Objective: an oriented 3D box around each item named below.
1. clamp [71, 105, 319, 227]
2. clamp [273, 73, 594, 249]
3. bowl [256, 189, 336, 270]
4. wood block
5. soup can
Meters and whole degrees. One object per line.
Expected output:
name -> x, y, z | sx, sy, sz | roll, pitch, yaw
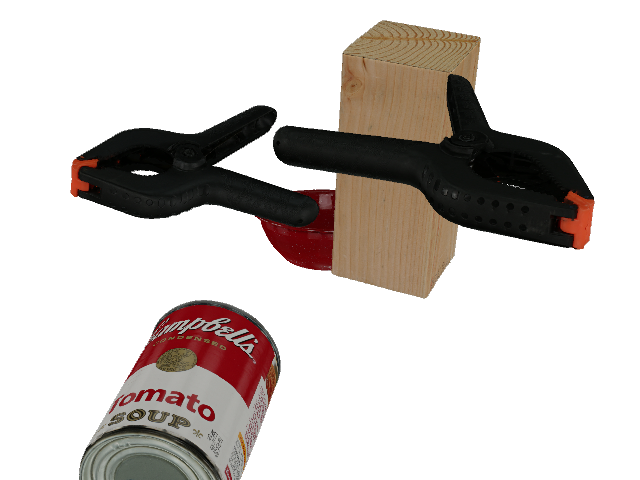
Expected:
clamp -> -0.092, -0.058, 0.767 | 0.171, 0.039, 0.120 | 3, 39, -16
clamp -> 0.079, -0.047, 0.668 | 0.164, 0.036, 0.210 | -18, 35, -24
bowl -> 0.009, -0.008, 1.118 | 0.162, 0.055, 0.162 | 1, 17, 0
wood block -> 0.070, -0.068, 0.901 | 0.091, 0.206, 0.090 | 14, 33, 19
soup can -> -0.063, 0.083, 0.495 | 0.068, 0.068, 0.102 | 0, 29, 13
